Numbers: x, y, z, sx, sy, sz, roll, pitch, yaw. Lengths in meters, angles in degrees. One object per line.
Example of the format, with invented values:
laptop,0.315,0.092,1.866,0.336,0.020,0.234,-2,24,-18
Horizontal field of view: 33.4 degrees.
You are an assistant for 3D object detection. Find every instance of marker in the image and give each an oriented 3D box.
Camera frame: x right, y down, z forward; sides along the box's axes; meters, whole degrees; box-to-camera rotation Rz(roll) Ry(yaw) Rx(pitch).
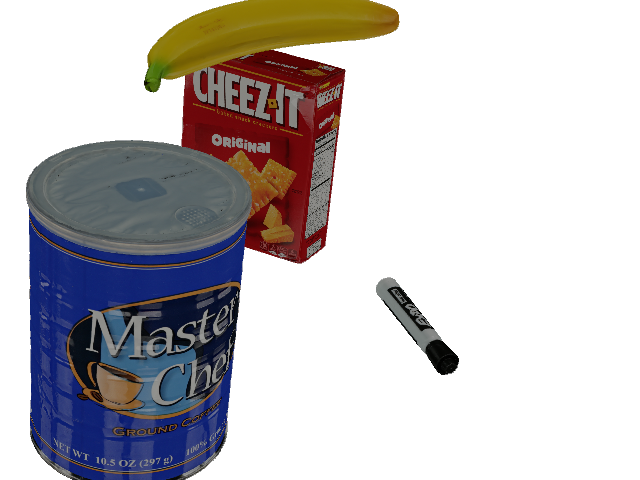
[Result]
marker,0.074,0.066,0.824,0.020,0.020,0.121,0,27,-22

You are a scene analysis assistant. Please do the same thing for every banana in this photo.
banana,-0.043,-0.144,0.759,0.197,0.037,0.070,-20,52,-20

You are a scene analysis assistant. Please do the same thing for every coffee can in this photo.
coffee can,-0.091,0.035,0.524,0.102,0.140,0.103,6,29,-4

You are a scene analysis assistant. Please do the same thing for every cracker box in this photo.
cracker box,-0.070,-0.097,1.169,0.164,0.214,0.072,18,30,22
